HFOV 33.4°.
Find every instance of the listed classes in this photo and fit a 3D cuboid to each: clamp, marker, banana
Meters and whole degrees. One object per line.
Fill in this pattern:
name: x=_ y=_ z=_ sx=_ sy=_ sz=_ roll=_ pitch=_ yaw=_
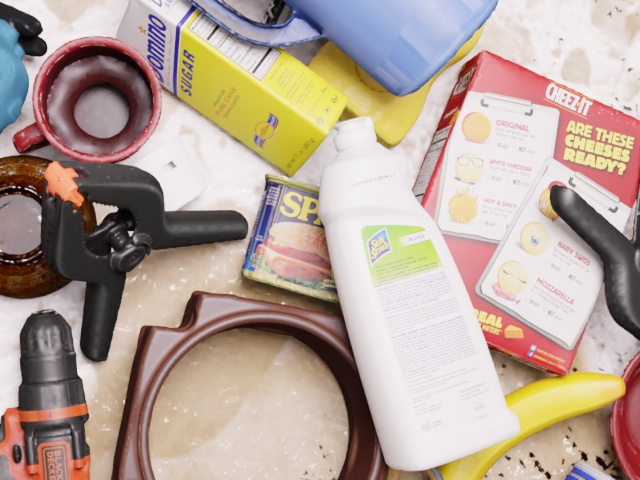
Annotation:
clamp: x=-0.147 y=0.010 z=0.765 sx=0.164 sy=0.209 sz=0.036 roll=-45 pitch=64 yaw=0
marker: x=-0.035 y=-0.184 z=0.863 sx=0.020 sy=0.020 sz=0.121 roll=26 pitch=85 yaw=-7
clamp: x=0.253 y=0.004 z=0.829 sx=0.120 sy=0.039 sz=0.171 roll=-33 pitch=108 yaw=-15
banana: x=0.154 y=0.163 z=0.862 sx=0.198 sy=0.037 sz=0.070 roll=-45 pitch=68 yaw=3

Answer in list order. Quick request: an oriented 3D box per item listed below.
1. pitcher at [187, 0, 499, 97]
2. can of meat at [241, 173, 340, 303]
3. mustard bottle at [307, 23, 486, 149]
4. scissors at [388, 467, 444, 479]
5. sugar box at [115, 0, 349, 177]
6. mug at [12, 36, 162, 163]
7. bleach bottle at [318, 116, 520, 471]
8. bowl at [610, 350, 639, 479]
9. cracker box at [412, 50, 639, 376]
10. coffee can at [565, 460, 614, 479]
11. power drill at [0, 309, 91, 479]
pitcher: x=0.000 y=-0.211 z=0.756 sx=0.243 sy=0.149 sz=0.144 roll=43 pitch=49 yaw=-6
can of meat: x=-0.006 y=0.001 z=0.846 sx=0.102 sy=0.057 sz=0.084 roll=16 pitch=89 yaw=-8
mustard bottle: x=0.078 y=-0.174 z=0.860 sx=0.096 sy=0.058 sz=0.191 roll=38 pitch=83 yaw=0
scissors: x=0.115 y=0.234 z=0.824 sx=0.202 sy=0.016 sz=0.096 roll=16 pitch=84 yaw=27
sugar box: x=-0.071 y=-0.127 z=0.817 sx=0.176 sy=0.093 sz=0.048 roll=33 pitch=64 yaw=-6
mug: x=-0.177 y=-0.095 z=0.809 sx=0.117 sy=0.081 sz=0.093 roll=-30 pitch=93 yaw=-8
bleach bottle: x=0.063 y=0.033 z=0.776 sx=0.102 sy=0.068 sz=0.251 roll=-15 pitch=89 yaw=-25
bowl: x=0.308 y=0.147 z=0.889 sx=0.162 sy=0.055 sz=0.162 roll=0 pitch=89 yaw=-8
cracker box: x=0.156 y=-0.019 z=0.863 sx=0.164 sy=0.072 sz=0.213 roll=23 pitch=85 yaw=-9
coffee can: x=0.207 y=0.262 z=0.848 sx=0.103 sy=0.103 sz=0.140 roll=39 pitch=84 yaw=-6
power drill: x=-0.268 y=0.152 z=0.803 sx=0.187 sy=0.057 sz=0.184 roll=-6 pitch=86 yaw=-8
